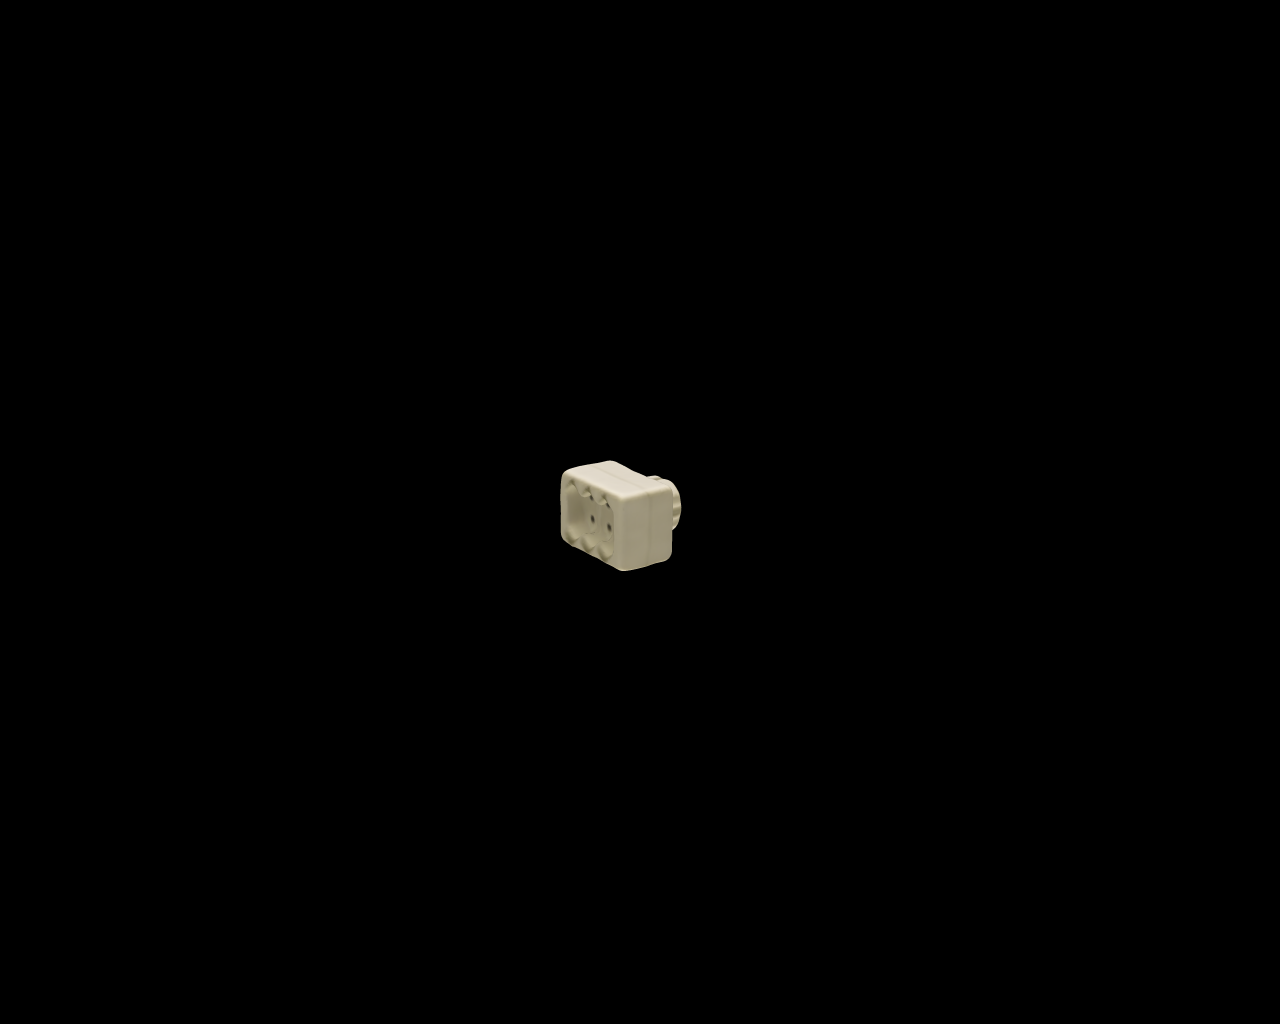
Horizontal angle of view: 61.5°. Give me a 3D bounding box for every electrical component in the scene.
[{"bbox_3d":[0.001,-0.003,0.650,0.077,0.047,0.066,-14,24,-33],"label":"electrical component"}]
